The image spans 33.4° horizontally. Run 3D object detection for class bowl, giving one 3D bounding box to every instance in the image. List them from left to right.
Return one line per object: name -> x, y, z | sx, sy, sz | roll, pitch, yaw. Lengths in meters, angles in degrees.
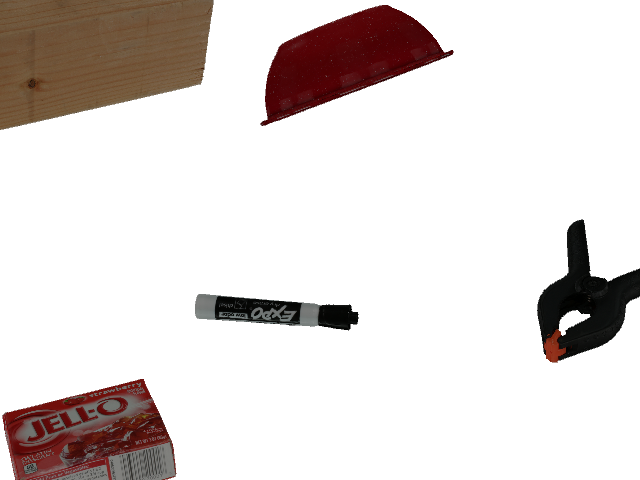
bowl -> 0.019, -0.143, 0.839 | 0.162, 0.055, 0.162 | -21, 7, 2

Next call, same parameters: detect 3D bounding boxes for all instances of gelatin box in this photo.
gelatin box -> -0.137, 0.119, 0.629 | 0.089, 0.030, 0.073 | -12, 26, -18

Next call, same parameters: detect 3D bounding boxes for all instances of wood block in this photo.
wood block -> -0.198, -0.161, 0.839 | 0.205, 0.091, 0.090 | -19, 50, -34

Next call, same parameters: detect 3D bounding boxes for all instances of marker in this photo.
marker -> -0.032, 0.053, 0.791 | 0.121, 0.020, 0.020 | 4, 1, 8

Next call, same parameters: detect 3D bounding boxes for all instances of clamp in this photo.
clamp -> 0.252, 0.044, 1.014 | 0.171, 0.039, 0.120 | -36, 42, -27
